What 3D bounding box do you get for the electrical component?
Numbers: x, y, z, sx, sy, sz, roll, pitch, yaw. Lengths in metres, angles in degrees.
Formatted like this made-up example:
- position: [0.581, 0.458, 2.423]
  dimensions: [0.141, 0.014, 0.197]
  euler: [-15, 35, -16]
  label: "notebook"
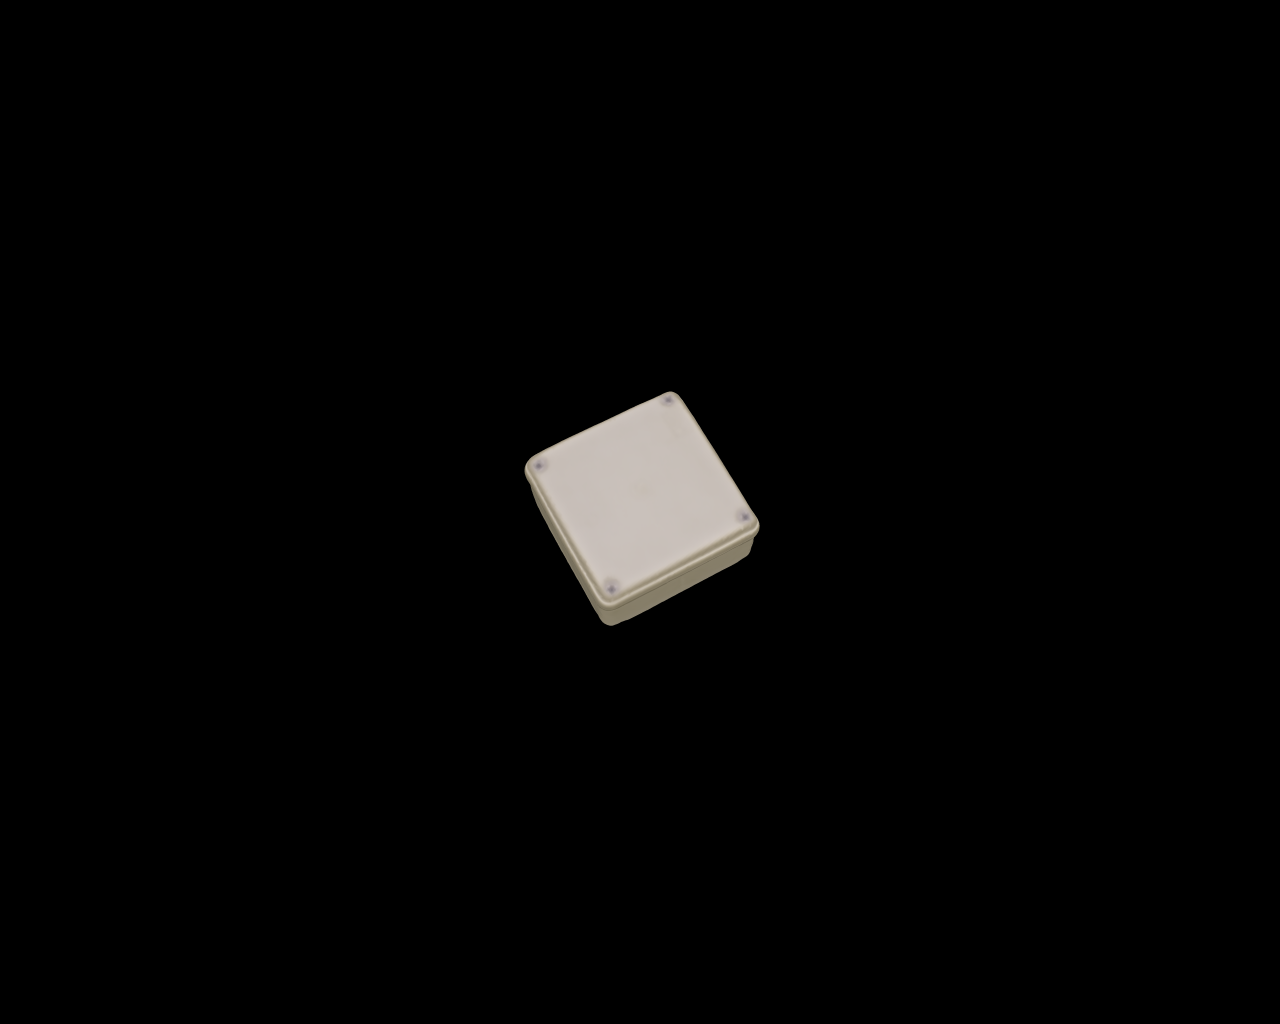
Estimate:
- position: [0.001, -0.003, 0.650]
  dimensions: [0.109, 0.109, 0.056]
  euler: [-26, -20, -11]
  label: "electrical component"
